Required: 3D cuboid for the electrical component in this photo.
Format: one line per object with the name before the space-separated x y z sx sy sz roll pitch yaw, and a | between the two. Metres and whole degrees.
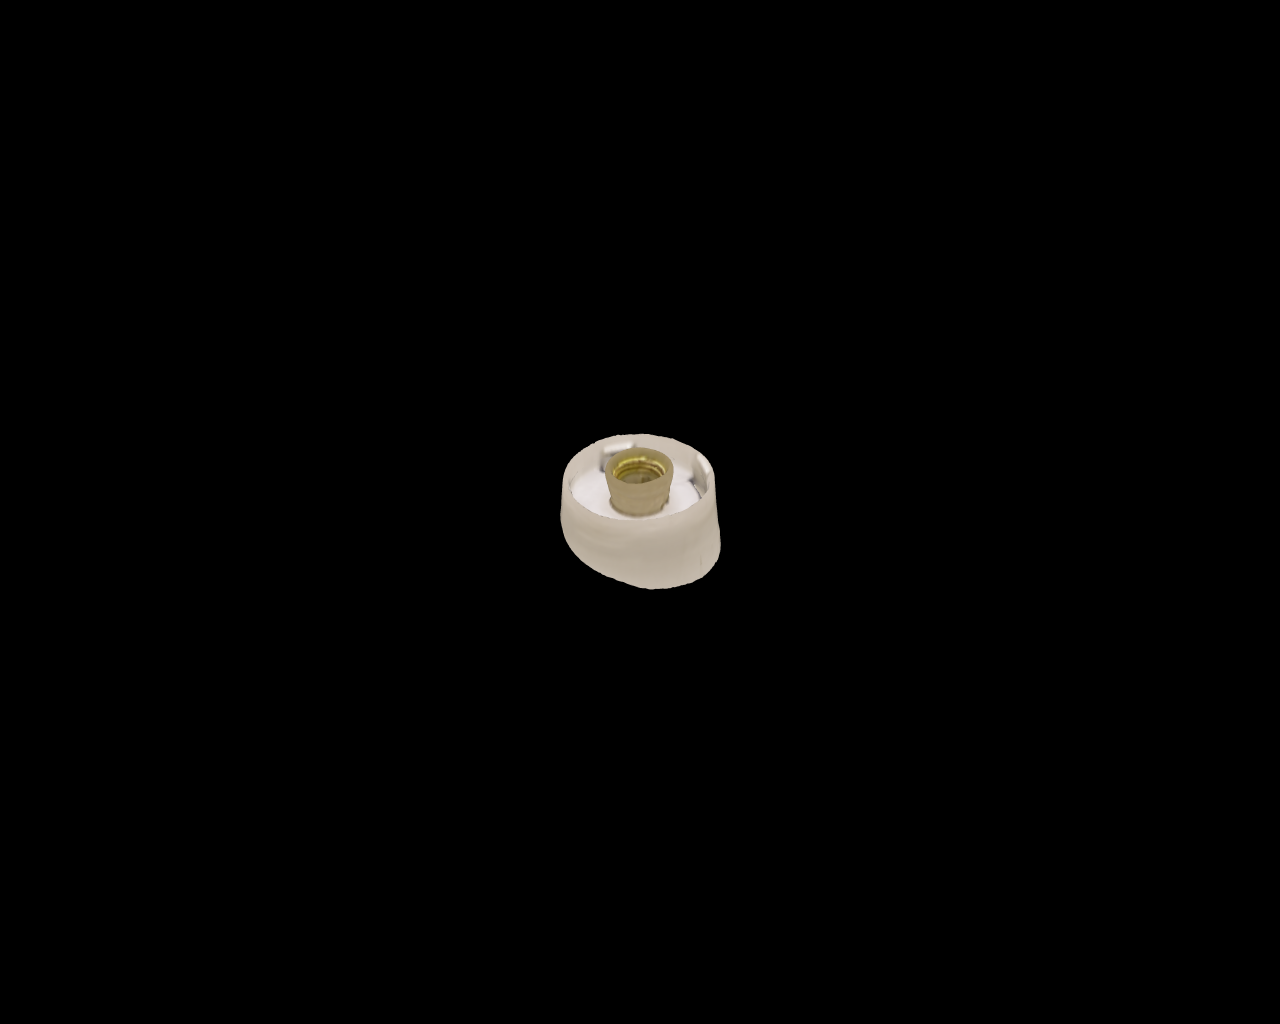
electrical component | 0.001 -0.003 0.650 0.099 0.064 0.099 0 37 0
